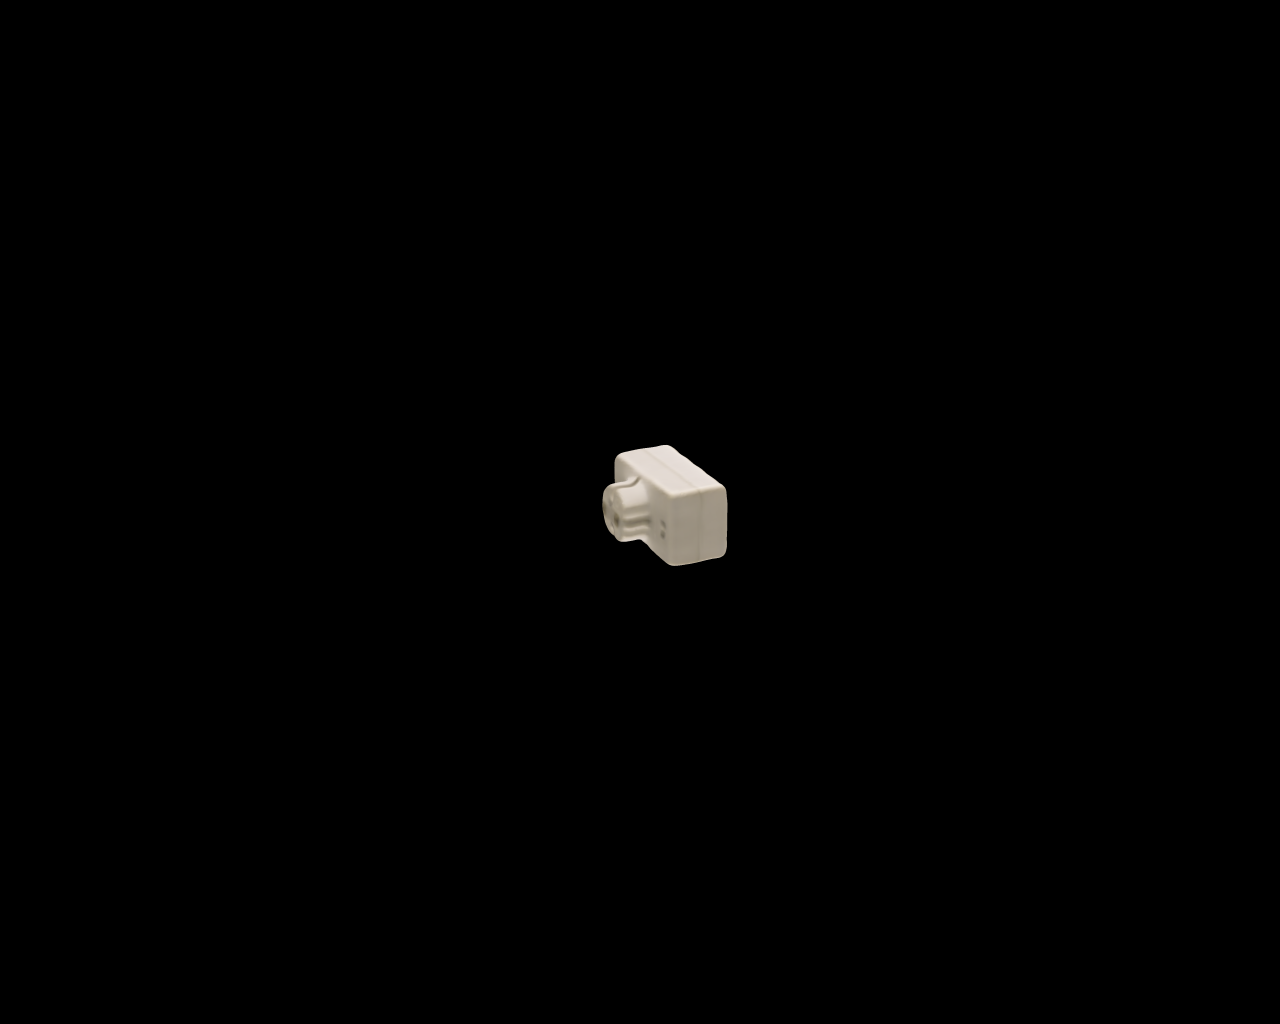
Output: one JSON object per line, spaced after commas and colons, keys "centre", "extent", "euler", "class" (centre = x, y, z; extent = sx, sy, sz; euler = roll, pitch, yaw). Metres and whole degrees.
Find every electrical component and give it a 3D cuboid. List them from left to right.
{"centre": [0.001, -0.003, 0.650], "extent": [0.076, 0.047, 0.083], "euler": [-10, 24, -22], "class": "electrical component"}
